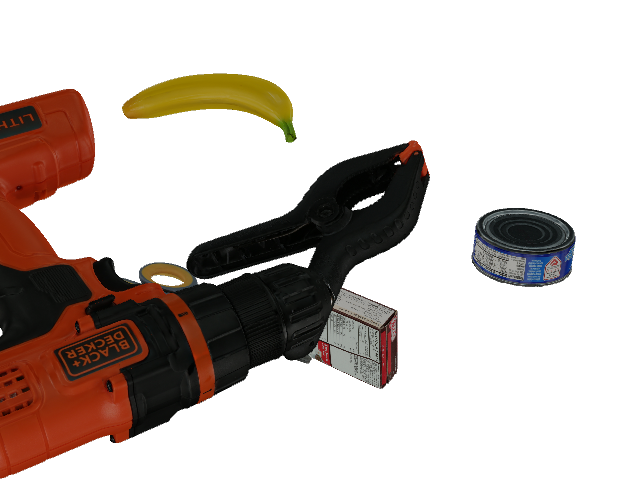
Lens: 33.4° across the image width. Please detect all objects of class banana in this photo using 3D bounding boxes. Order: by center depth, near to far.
[{"bbox_3d":[-0.109,-0.146,1.110,0.198,0.037,0.069,9,47,19],"label":"banana"}]

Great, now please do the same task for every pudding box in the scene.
[{"bbox_3d":[0.027,0.096,1.129,0.114,0.090,0.039,20,44,26],"label":"pudding box"}]

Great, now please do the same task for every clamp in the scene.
[{"bbox_3d":[0.009,0.002,0.680,0.171,0.120,0.039,-34,-38,-8],"label":"clamp"}]

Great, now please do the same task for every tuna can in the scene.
[{"bbox_3d":[0.173,0.004,0.912,0.086,0.034,0.086,1,28,-1],"label":"tuna can"}]

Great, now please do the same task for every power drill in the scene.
[{"bbox_3d":[-0.110,0.007,0.515,0.184,0.057,0.188,-20,53,-26],"label":"power drill"}]

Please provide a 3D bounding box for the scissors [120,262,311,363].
[{"bbox_3d":[-0.091,0.056,0.901,0.202,0.016,0.096,13,26,13],"label":"scissors"}]
